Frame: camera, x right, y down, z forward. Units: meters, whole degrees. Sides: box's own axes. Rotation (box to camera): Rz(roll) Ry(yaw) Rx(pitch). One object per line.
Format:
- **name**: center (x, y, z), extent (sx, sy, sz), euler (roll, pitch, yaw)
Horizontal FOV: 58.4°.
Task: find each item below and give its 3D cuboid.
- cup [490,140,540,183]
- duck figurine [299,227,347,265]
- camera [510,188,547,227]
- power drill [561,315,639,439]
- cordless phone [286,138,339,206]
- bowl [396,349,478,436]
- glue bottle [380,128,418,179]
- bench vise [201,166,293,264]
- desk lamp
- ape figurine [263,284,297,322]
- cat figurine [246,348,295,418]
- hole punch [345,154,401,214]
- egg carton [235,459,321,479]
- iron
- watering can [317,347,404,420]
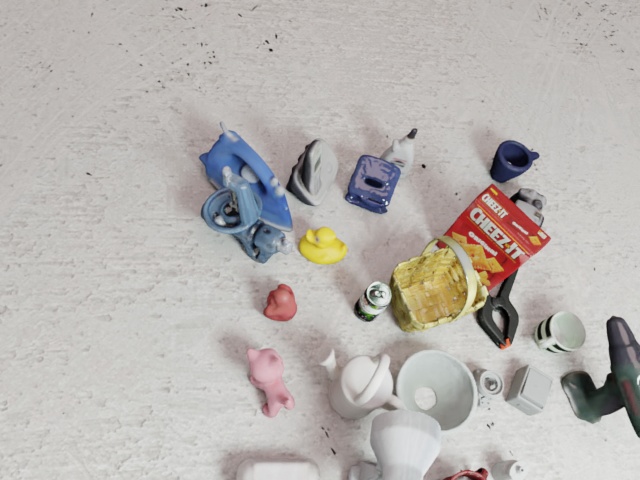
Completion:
- **cup**: center (0.475, -0.187, 1.420), extent (0.118, 0.095, 0.091), euler (-8, 66, -16)
- **duck figurine**: center (0.011, 0.004, 1.224), extent (0.104, 0.086, 0.077), euler (14, 62, -6)
- **camera**: center (0.453, -0.070, 1.353), extent (0.137, 0.100, 0.143), euler (28, 62, 2)
- **power drill**: center (0.582, 0.287, 1.146), extent (0.076, 0.208, 0.229), euler (-12, 68, -18)
- **cordless phone**: center (-0.003, -0.174, 1.252), extent (0.094, 0.185, 0.148), euler (24, 61, 0)
- **bowl**: center (0.219, 0.305, 1.130), extent (0.167, 0.074, 0.167), euler (5, 63, -10)
- **glue bottle**: center (0.188, -0.204, 1.317), extent (0.078, 0.173, 0.037), euler (9, 63, -8)
- **bench vise**: center (-0.139, -0.059, 1.145), extent (0.207, 0.219, 0.121), euler (18, 62, -3)
- **desk lamp**: center (0.123, 0.410, 0.977), extent (0.118, 0.213, 0.203), euler (16, 62, -4)
- **ape figurine**: center (-0.078, 0.122, 1.142), extent (0.078, 0.092, 0.076), euler (-37, 77, -26)
- **cat figurine**: center (-0.089, 0.255, 1.059), extent (0.067, 0.117, 0.127), euler (-23, 71, -22)
- **hole punch**: center (0.122, -0.127, 1.311), extent (0.108, 0.091, 0.101), euler (20, 62, -2)
- **egg carton**: center (-0.073, 0.438, 1.000), extent (0.150, 0.069, 0.107), euler (3, 64, -11)
- **iron**: center (-0.139, -0.137, 1.228), extent (0.258, 0.141, 0.119), euler (44, 63, 10)
- **watering can**: center (0.075, 0.261, 1.050), extent (0.173, 0.194, 0.101), euler (12, 62, -7)
